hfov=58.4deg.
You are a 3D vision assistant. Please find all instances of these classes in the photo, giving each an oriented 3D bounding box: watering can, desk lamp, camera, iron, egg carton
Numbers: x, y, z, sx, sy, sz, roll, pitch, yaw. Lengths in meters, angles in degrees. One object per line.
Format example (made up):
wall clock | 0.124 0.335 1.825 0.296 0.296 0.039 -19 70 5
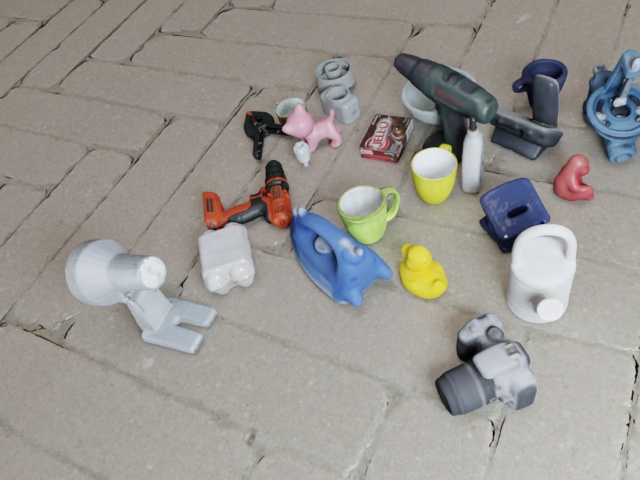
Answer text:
watering can | 0.354 0.049 0.906 0.101 0.194 0.172 -20 50 -1
desk lamp | -0.322 0.093 1.035 0.202 0.214 0.118 9 55 21
camera | 0.241 0.197 0.878 0.137 0.101 0.143 -23 50 -4
iron | 0.010 0.004 1.066 0.119 0.142 0.257 -40 53 -17
egg carton | -0.187 0.035 1.140 0.107 0.069 0.150 -19 50 0

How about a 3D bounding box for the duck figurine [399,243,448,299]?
duck figurine | 0.182 0.049 1.022 0.077 0.086 0.104 -32 51 -12

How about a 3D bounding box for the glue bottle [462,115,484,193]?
glue bottle | 0.297 -0.174 1.112 0.037 0.173 0.078 8 55 21

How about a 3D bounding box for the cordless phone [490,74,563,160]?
cordless phone | 0.414 -0.267 1.149 0.147 0.185 0.094 29 64 32

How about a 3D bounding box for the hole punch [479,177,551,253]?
hole punch | 0.358 -0.047 1.049 0.108 0.091 0.101 -24 50 -5

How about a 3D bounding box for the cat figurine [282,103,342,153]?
cat figurine | -0.021 -0.261 1.301 0.127 0.118 0.067 -16 50 2

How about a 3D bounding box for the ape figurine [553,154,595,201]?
ape figurine | 0.481 -0.122 1.076 0.076 0.092 0.078 5 54 18

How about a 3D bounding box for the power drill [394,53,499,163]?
power drill | 0.253 -0.265 1.174 0.228 0.209 0.076 30 65 32

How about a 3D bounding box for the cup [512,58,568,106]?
cup | 0.470 -0.324 1.238 0.118 0.095 0.091 -21 50 -2

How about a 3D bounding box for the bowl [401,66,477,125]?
bowl | 0.270 -0.314 1.296 0.167 0.075 0.167 -7 51 9

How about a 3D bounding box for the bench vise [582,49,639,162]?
bench vise | 0.559 -0.286 1.103 0.121 0.220 0.207 -20 50 -2
